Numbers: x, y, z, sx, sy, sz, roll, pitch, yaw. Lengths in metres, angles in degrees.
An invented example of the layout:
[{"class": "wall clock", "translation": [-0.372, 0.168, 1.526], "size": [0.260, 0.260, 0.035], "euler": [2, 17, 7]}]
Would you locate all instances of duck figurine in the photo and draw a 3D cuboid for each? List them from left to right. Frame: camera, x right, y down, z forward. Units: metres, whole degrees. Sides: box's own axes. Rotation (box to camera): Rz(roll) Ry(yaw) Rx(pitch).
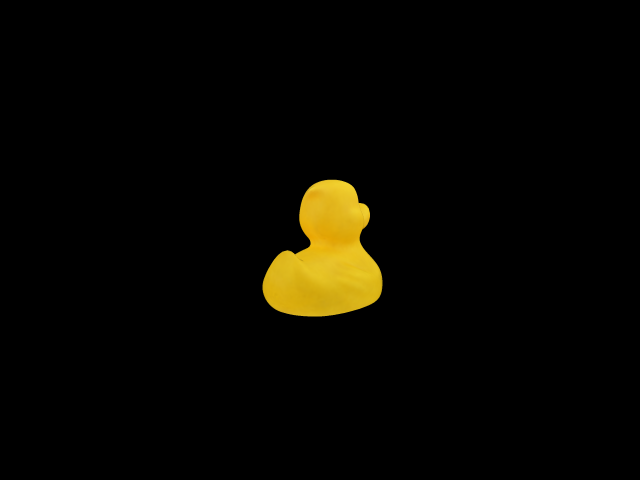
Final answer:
[{"class": "duck figurine", "translation": [0.004, 0.001, 0.400], "size": [0.077, 0.086, 0.105], "euler": [8, 14, 35]}]
